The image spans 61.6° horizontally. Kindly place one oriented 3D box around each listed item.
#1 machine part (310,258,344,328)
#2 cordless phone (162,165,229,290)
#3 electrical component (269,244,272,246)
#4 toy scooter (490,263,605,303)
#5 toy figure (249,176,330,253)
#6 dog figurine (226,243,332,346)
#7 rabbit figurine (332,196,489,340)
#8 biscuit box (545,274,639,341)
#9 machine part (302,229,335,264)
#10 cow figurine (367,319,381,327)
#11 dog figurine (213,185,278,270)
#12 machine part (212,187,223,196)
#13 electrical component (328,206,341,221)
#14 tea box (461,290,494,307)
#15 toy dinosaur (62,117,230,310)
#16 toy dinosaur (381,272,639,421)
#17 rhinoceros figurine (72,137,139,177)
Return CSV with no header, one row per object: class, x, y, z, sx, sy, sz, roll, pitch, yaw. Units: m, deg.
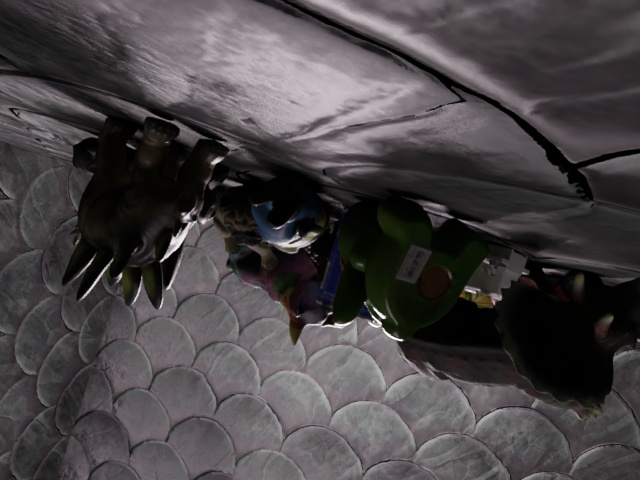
machine part,0.016,0.063,1.072,0.087,0.201,0.202,15,179,-24
cordless phone,-0.196,-0.023,0.760,0.089,0.184,0.147,13,179,-16
electrical component,-0.064,-0.005,1.109,0.058,0.114,0.134,21,-178,-18
toy scooter,0.289,0.100,0.724,0.075,0.135,0.184,16,180,-20
toy figure,-0.032,-0.030,0.652,0.089,0.082,0.180,-13,170,0
dog figurine,-0.070,0.077,0.930,0.192,0.108,0.219,0,-144,-6
rabbit figurine,0.077,0.023,0.588,0.121,0.159,0.170,8,-163,-25
biscuit box,0.406,0.099,0.746,0.059,0.062,0.203,20,176,-37
machine part,-0.002,-0.003,0.837,0.084,0.039,0.139,59,-173,-7
cow figurine,0.120,0.096,0.818,0.167,0.068,0.098,-12,130,47
dog figurine,-0.125,-0.048,0.826,0.173,0.121,0.190,21,169,18
machine part,-0.176,-0.071,1.145,0.179,0.056,0.179,18,179,0
electrical component,-0.017,-0.050,0.785,0.094,0.021,0.063,21,180,36
tea box,0.205,0.060,0.873,0.170,0.098,0.068,15,178,21
toy dinosaur,-0.221,-0.030,0.604,0.105,0.198,0.472,22,174,-30
toy dinosaur,0.167,0.110,0.599,0.192,0.131,0.405,29,155,-38
rhinoceros figurine,-0.301,-0.117,0.804,0.191,0.073,0.112,18,168,40
